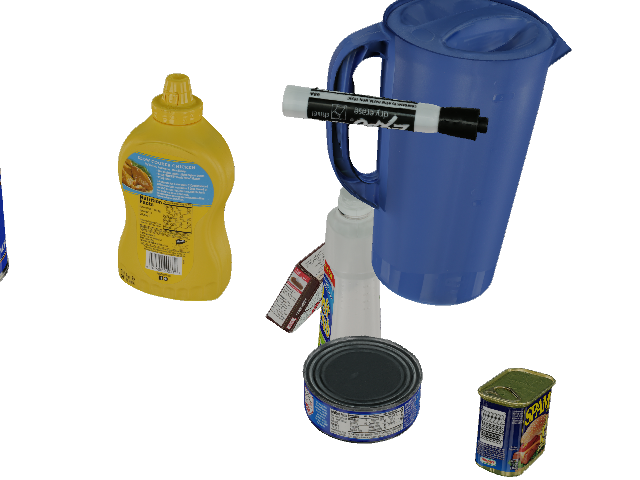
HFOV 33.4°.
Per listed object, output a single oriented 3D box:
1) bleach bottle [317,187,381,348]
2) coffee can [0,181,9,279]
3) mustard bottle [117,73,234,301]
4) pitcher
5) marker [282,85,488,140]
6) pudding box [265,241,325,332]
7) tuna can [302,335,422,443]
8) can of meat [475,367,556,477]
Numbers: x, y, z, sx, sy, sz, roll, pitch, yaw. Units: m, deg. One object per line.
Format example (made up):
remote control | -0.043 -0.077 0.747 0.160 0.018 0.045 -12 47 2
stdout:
bleach bottle | 0.030 0.053 1.021 0.068 0.251 0.102 -3 37 -5
coffee can | -0.224 -0.046 0.573 0.103 0.140 0.103 3 25 -1
mustard bottle | -0.120 -0.045 0.886 0.096 0.192 0.058 12 30 12
pitcher | 0.095 -0.070 0.869 0.149 0.243 0.144 23 38 25
marker | 0.038 -0.075 0.630 0.121 0.020 0.020 8 1 9
pudding box | -0.007 0.047 1.243 0.039 0.090 0.113 36 33 9
tuna can | 0.030 0.107 0.770 0.086 0.034 0.086 0 31 0
can of meat | 0.204 0.191 1.125 0.058 0.084 0.101 12 16 31
